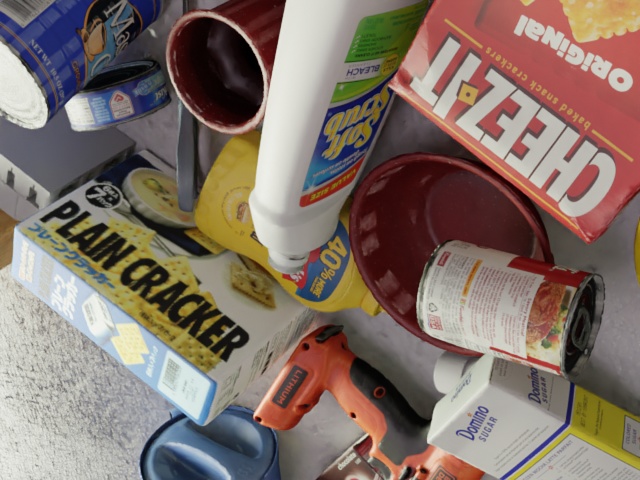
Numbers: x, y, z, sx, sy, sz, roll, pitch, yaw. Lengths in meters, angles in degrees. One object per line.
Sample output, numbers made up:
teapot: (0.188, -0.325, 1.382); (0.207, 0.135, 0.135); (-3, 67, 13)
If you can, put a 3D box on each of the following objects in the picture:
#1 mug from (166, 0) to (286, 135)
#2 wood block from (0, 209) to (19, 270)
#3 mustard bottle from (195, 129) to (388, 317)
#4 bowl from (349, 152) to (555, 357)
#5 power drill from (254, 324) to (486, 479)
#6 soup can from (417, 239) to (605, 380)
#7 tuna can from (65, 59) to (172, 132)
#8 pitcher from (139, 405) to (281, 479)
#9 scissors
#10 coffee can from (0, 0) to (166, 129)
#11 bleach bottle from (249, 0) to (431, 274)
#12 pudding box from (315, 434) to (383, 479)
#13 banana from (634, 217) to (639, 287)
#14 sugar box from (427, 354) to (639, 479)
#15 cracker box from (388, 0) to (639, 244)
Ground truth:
mug: (-0.059, -0.134, 0.783); (0.117, 0.081, 0.093); (-9, 112, 42)
wood block: (-0.345, -0.008, 1.006); (0.091, 0.205, 0.090); (45, 136, 5)
mustard bottle: (-0.006, 0.001, 0.845); (0.192, 0.058, 0.096); (36, 119, 14)
bowl: (0.102, 0.001, 0.761); (0.162, 0.055, 0.162); (20, 129, 27)
power drill: (0.039, 0.175, 0.894); (0.188, 0.057, 0.185); (36, 109, 14)
soup can: (0.122, 0.043, 0.684); (0.102, 0.068, 0.068); (15, 126, 30)
tuna can: (-0.168, -0.120, 0.877); (0.086, 0.086, 0.034); (3, 117, 37)
pitcher: (-0.097, 0.289, 1.074); (0.145, 0.149, 0.243); (6, 126, 18)
scissors: (-0.106, -0.109, 0.844); (0.016, 0.096, 0.202); (0, 127, -5)
coffee can: (-0.201, -0.168, 0.814); (0.103, 0.140, 0.103); (28, 150, 18)
bleach bottle: (0.007, -0.083, 0.736); (0.068, 0.102, 0.251); (40, 133, 30)
pudding box: (0.045, 0.234, 0.973); (0.090, 0.039, 0.114); (45, 135, 7)
banana: (0.229, -0.002, 0.657); (0.070, 0.037, 0.198); (17, 140, 27)
sugar box: (0.177, 0.149, 0.770); (0.176, 0.048, 0.093); (30, 134, -5)
cracker box: (0.157, -0.128, 0.604); (0.164, 0.072, 0.214); (40, 129, 13)
